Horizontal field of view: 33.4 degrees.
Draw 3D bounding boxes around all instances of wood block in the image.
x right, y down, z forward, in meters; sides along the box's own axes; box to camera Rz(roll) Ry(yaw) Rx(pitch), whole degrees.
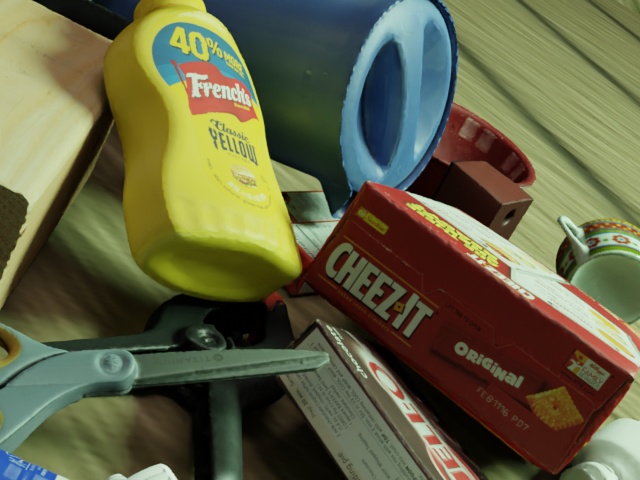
[{"bbox_3d":[-0.169,-0.046,0.544,0.090,0.091,0.206,26,25,-8],"label":"wood block"}]

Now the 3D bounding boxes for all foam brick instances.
[{"bbox_3d":[0.109,-0.013,0.783,0.051,0.078,0.052,42,28,27],"label":"foam brick"}]

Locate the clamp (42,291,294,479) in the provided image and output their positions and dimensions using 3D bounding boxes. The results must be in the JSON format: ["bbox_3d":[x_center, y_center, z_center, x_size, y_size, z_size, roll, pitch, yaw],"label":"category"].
[{"bbox_3d":[-0.053,0.069,0.513,0.120,0.039,0.171,39,31,19],"label":"clamp"}]

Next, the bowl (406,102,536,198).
[{"bbox_3d":[0.099,-0.071,0.905,0.162,0.055,0.162,23,26,-12],"label":"bowl"}]

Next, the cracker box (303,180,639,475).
[{"bbox_3d":[0.101,0.045,0.619,0.164,0.072,0.213,37,11,17],"label":"cracker box"}]

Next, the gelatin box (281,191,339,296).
[{"bbox_3d":[-0.005,0.001,0.698,0.089,0.030,0.073,-4,42,-48],"label":"gelatin box"}]

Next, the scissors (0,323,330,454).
[{"bbox_3d":[-0.096,0.068,0.436,0.201,0.016,0.096,9,42,-6],"label":"scissors"}]

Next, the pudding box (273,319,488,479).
[{"bbox_3d":[0.035,0.096,0.509,0.114,0.039,0.090,50,9,28],"label":"pudding box"}]

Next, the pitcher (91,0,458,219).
[{"bbox_3d":[-0.036,-0.132,0.717,0.243,0.145,0.149,21,53,31],"label":"pitcher"}]

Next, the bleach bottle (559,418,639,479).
[{"bbox_3d":[0.242,0.150,0.640,0.250,0.068,0.103,5,33,-36],"label":"bleach bottle"}]

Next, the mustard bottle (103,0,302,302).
[{"bbox_3d":[-0.068,-0.065,0.565,0.096,0.058,0.191,19,46,-46],"label":"mustard bottle"}]

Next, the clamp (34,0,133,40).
[{"bbox_3d":[-0.165,-0.167,0.699,0.210,0.036,0.164,0,54,18],"label":"clamp"}]

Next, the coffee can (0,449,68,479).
[{"bbox_3d":[-0.108,0.110,0.307,0.140,0.103,0.102,26,26,-7],"label":"coffee can"}]
